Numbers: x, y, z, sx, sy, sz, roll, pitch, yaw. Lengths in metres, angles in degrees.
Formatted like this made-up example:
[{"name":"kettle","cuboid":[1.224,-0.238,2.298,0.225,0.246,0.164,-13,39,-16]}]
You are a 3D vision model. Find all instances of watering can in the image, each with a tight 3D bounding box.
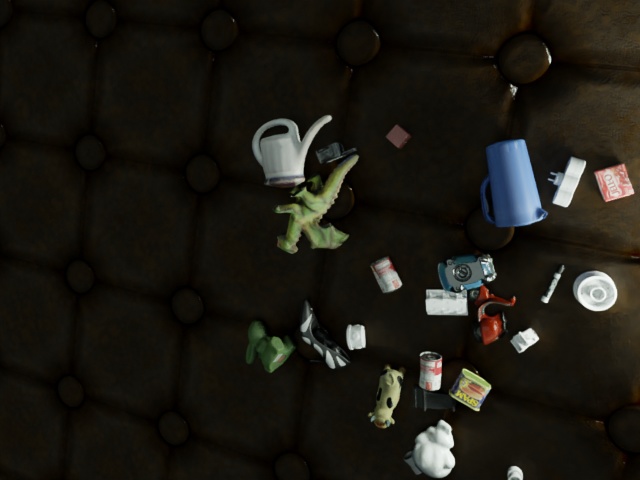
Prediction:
[{"name":"watering can","cuboid":[-0.093,-0.282,1.651,0.347,0.105,0.223,-1,99,41]}]

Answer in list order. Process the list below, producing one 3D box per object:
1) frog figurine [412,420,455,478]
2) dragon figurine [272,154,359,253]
[{"name":"frog figurine","cuboid":[0.368,0.658,1.619,0.139,0.123,0.156,43,121,29]},{"name":"dragon figurine","cuboid":[0.005,-0.085,1.687,0.407,0.124,0.241,-28,105,21]}]
